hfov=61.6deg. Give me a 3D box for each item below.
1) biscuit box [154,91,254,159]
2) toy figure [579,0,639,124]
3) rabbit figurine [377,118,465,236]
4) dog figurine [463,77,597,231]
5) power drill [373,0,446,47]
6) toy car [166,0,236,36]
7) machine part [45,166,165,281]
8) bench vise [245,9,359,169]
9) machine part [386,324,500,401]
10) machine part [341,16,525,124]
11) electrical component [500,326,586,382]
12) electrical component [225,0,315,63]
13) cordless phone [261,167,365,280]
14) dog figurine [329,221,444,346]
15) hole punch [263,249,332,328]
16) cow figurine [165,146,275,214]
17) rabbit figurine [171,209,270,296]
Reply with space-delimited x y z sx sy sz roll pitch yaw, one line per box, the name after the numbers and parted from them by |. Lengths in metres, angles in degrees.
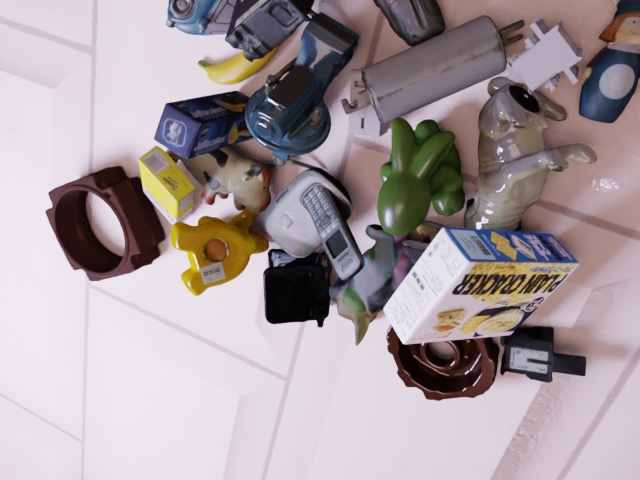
-0.156 -0.174 0.794 0.063 0.203 0.059 32 118 7 | biscuit box
0.358 -0.218 0.636 0.064 0.058 0.154 2 116 -19 | toy figure
0.133 -0.078 0.711 0.121 0.170 0.158 17 130 15 | rabbit figurine
0.236 -0.097 0.723 0.190 0.121 0.172 -50 52 48 | dog figurine
0.134 -0.376 0.656 0.207 0.086 0.231 -20 100 25 | power drill
-0.147 -0.358 0.785 0.103 0.109 0.161 35 111 -19 | toy car
-0.418 -0.028 1.040 0.201 0.087 0.201 -13 103 28 | machine part
-0.029 -0.194 0.767 0.129 0.223 0.240 23 152 -2 | bench vise
0.197 0.174 0.866 0.180 0.056 0.179 9 113 22 | machine part
0.143 -0.215 0.687 0.243 0.079 0.079 -23 101 8 | machine part
0.333 0.170 0.807 0.119 0.048 0.074 0 111 24 | electrical component
-0.060 -0.316 0.710 0.115 0.134 0.058 -19 138 38 | electrical component
-0.002 -0.002 0.815 0.146 0.088 0.184 -43 55 31 | cordless phone
0.114 0.072 0.835 0.192 0.108 0.219 21 122 12 | dog figurine
-0.040 0.076 0.925 0.116 0.092 0.142 -2 110 -7 | hole punch
-0.154 -0.121 0.889 0.195 0.085 0.127 46 123 6 | cow figurine
-0.176 0.001 0.917 0.162 0.173 0.121 -27 102 -15 | rabbit figurine
